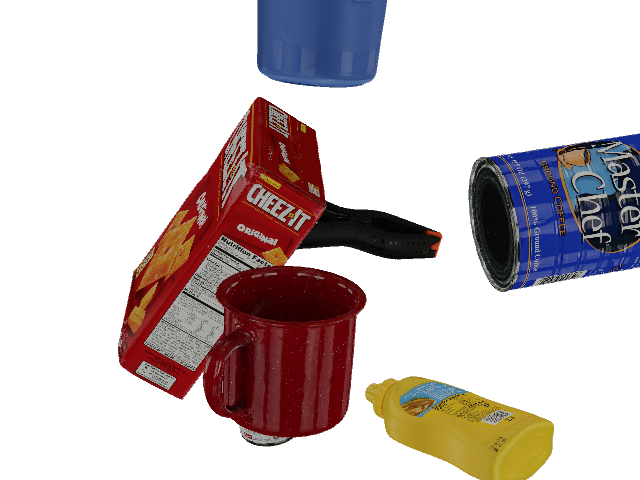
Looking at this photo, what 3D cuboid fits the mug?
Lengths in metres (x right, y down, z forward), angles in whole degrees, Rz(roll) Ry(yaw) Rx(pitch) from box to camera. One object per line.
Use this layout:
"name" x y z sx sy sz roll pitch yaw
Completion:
"mug" -0.028 0.073 0.663 0.093 0.081 0.117 18 24 34

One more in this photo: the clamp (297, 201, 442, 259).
"clamp" 0.036 -0.010 1.209 0.210 0.036 0.164 14 22 -5

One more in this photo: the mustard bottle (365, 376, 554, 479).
"mustard bottle" 0.119 0.173 1.025 0.192 0.058 0.096 16 25 42

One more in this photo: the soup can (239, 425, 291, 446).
"soup can" -0.058 0.164 1.164 0.068 0.102 0.068 -3 24 1

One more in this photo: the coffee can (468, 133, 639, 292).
"coffee can" 0.194 -0.023 0.802 0.140 0.103 0.103 -9 1 -8

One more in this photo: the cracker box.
"cracker box" -0.086 0.002 0.903 0.072 0.214 0.164 30 21 -18

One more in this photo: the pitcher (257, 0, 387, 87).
"pitcher" 0.012 -0.257 0.916 0.145 0.243 0.149 6 17 7
